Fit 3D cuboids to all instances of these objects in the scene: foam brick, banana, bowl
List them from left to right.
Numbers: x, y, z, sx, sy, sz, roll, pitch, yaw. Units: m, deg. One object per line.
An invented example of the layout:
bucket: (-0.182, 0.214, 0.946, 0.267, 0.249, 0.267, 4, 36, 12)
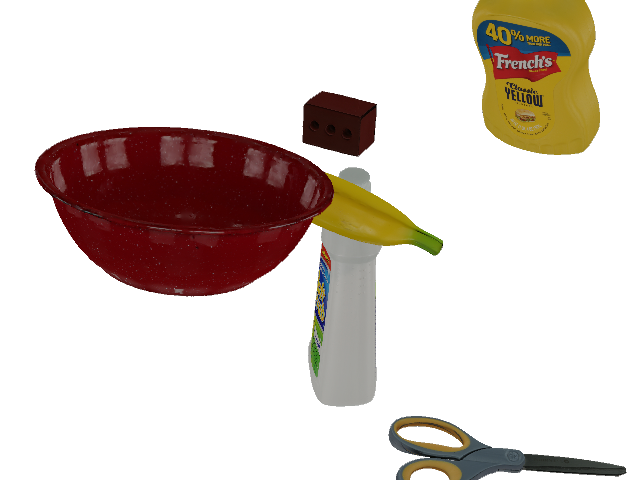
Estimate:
bowl: (-0.076, -0.013, 0.590, 0.162, 0.055, 0.162, 6, 22, -3)
banana: (0.003, -0.026, 0.792, 0.069, 0.037, 0.198, 41, -10, -38)
foam brick: (0.023, -0.142, 1.291, 0.078, 0.053, 0.051, 16, 32, 22)

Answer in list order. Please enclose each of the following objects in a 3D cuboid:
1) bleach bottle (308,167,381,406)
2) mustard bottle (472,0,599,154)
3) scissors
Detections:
bleach bottle: (0.026, 0.039, 1.022, 0.068, 0.251, 0.102, -2, 37, -5)
mustard bottle: (0.169, -0.155, 0.846, 0.096, 0.058, 0.191, 20, -33, 30)
scissors: (0.150, 0.198, 0.898, 0.202, 0.016, 0.096, 14, 40, 14)
